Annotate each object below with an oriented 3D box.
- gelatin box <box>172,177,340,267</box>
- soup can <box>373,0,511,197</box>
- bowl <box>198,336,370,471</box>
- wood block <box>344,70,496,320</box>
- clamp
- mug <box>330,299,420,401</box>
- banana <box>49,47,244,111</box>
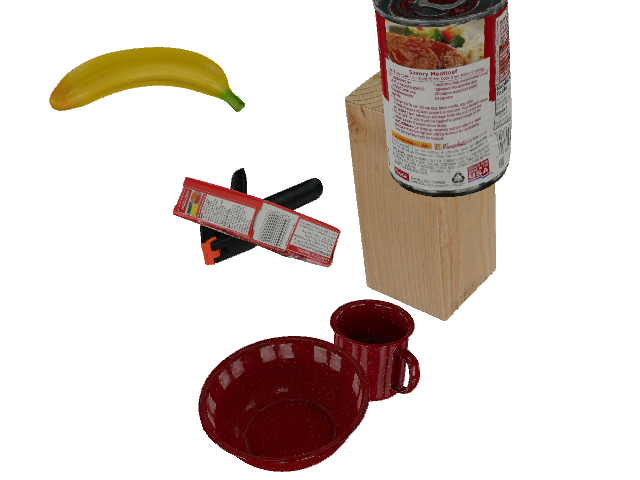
[{"bbox_3d":[-0.041,-0.011,0.709,0.073,0.030,0.089,18,-1,38],"label":"gelatin box"},{"bbox_3d":[0.066,-0.083,0.561,0.068,0.102,0.068,-5,35,4],"label":"soup can"},{"bbox_3d":[-0.031,0.164,1.010,0.162,0.055,0.162,-5,38,4],"label":"bowl"},{"bbox_3d":[0.091,-0.045,0.921,0.091,0.206,0.090,24,49,33],"label":"wood block"},{"bbox_3d":[-0.073,-0.030,1.212,0.120,0.039,0.171,-1,36,25],"label":"clamp"},{"bbox_3d":[0.064,0.129,1.182,0.117,0.081,0.093,27,38,37],"label":"mug"},{"bbox_3d":[-0.169,-0.157,1.031,0.197,0.070,0.037,-5,-39,-29],"label":"banana"}]
